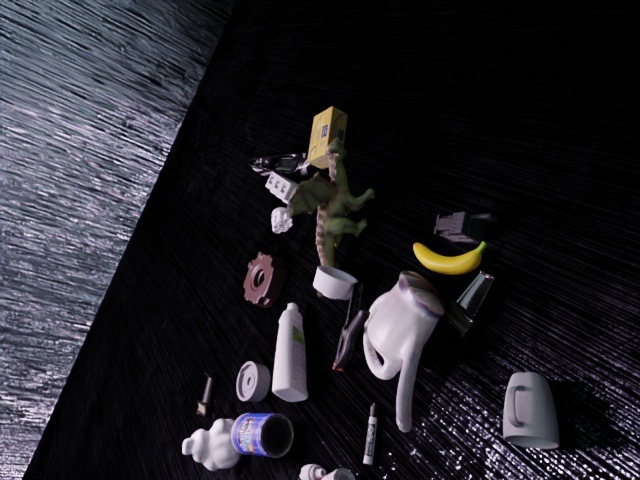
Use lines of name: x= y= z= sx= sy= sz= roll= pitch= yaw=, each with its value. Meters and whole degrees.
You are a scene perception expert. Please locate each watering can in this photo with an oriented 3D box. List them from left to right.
watering can: x=0.174 y=0.198 z=1.043 sx=0.222 sy=0.103 sz=0.353 roll=-58 pitch=19 yaw=16

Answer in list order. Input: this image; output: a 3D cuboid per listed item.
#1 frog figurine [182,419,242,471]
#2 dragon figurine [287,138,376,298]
frog figurine: x=-0.296 y=0.569 z=1.442 sx=0.123 sy=0.158 sz=0.138 roll=18 pitch=87 yaw=54
dragon figurine: x=0.004 y=-0.067 z=1.338 sx=0.122 sy=0.240 sz=0.413 roll=10 pitch=78 yaw=51
